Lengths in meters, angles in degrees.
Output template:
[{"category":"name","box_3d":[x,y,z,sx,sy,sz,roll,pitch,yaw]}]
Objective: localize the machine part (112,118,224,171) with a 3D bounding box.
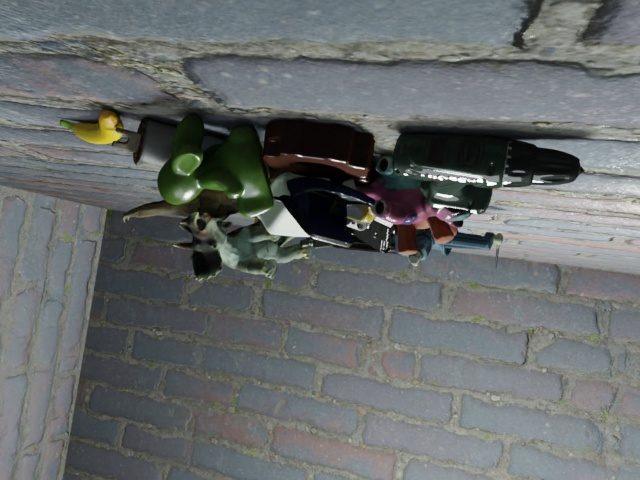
[{"category":"machine part","box_3d":[-0.215,-0.143,0.890,0.243,0.079,0.079,10,176,-30]}]

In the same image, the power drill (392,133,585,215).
[{"category":"power drill","box_3d":[0.219,-0.088,0.750,0.232,0.086,0.207,9,180,10]}]

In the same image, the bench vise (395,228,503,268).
[{"category":"bench vise","box_3d":[0.307,-0.005,1.281,0.241,0.128,0.223,8,-158,25]}]

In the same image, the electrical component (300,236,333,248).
[{"category":"electrical component","box_3d":[-0.002,-0.003,1.141,0.094,0.021,0.063,-10,-160,-20]}]

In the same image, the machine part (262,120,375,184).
[{"category":"machine part","box_3d":[-0.002,-0.129,0.805,0.179,0.056,0.179,9,176,1]}]

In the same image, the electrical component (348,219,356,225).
[{"category":"electrical component","box_3d":[0.019,-0.044,1.154,0.075,0.047,0.119,9,-161,35]}]

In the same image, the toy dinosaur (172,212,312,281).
[{"category":"toy dinosaur","box_3d":[-0.142,0.009,1.139,0.192,0.131,0.404,1,-178,21]}]

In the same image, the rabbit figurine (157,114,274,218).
[{"category":"rabbit figurine","box_3d":[-0.168,-0.100,0.809,0.170,0.121,0.158,-14,145,2]}]

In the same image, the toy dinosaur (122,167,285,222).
[{"category":"toy dinosaur","box_3d":[-0.216,-0.087,1.073,0.472,0.105,0.198,-6,170,11]}]

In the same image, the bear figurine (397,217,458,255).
[{"category":"bear figurine","box_3d":[0.239,-0.037,1.093,0.120,0.132,0.195,-21,160,35]}]

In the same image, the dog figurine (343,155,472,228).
[{"category":"dog figurine","box_3d":[0.162,-0.074,0.945,0.219,0.108,0.192,7,177,-33]}]

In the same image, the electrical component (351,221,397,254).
[{"category":"electrical component","box_3d":[0.136,-0.044,1.331,0.115,0.058,0.134,29,145,25]}]

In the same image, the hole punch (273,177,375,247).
[{"category":"hole punch","box_3d":[0.011,-0.061,0.862,0.142,0.092,0.116,10,-153,-44]}]

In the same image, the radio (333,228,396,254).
[{"category":"radio","box_3d":[0.132,-0.033,1.477,0.230,0.131,0.073,5,178,45]}]

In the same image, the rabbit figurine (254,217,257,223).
[{"category":"rabbit figurine","box_3d":[-0.087,-0.081,1.422,0.173,0.121,0.162,-11,178,5]}]

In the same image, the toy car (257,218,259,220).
[{"category":"toy car","box_3d":[-0.100,-0.085,1.288,0.162,0.103,0.109,-34,170,-30]}]
